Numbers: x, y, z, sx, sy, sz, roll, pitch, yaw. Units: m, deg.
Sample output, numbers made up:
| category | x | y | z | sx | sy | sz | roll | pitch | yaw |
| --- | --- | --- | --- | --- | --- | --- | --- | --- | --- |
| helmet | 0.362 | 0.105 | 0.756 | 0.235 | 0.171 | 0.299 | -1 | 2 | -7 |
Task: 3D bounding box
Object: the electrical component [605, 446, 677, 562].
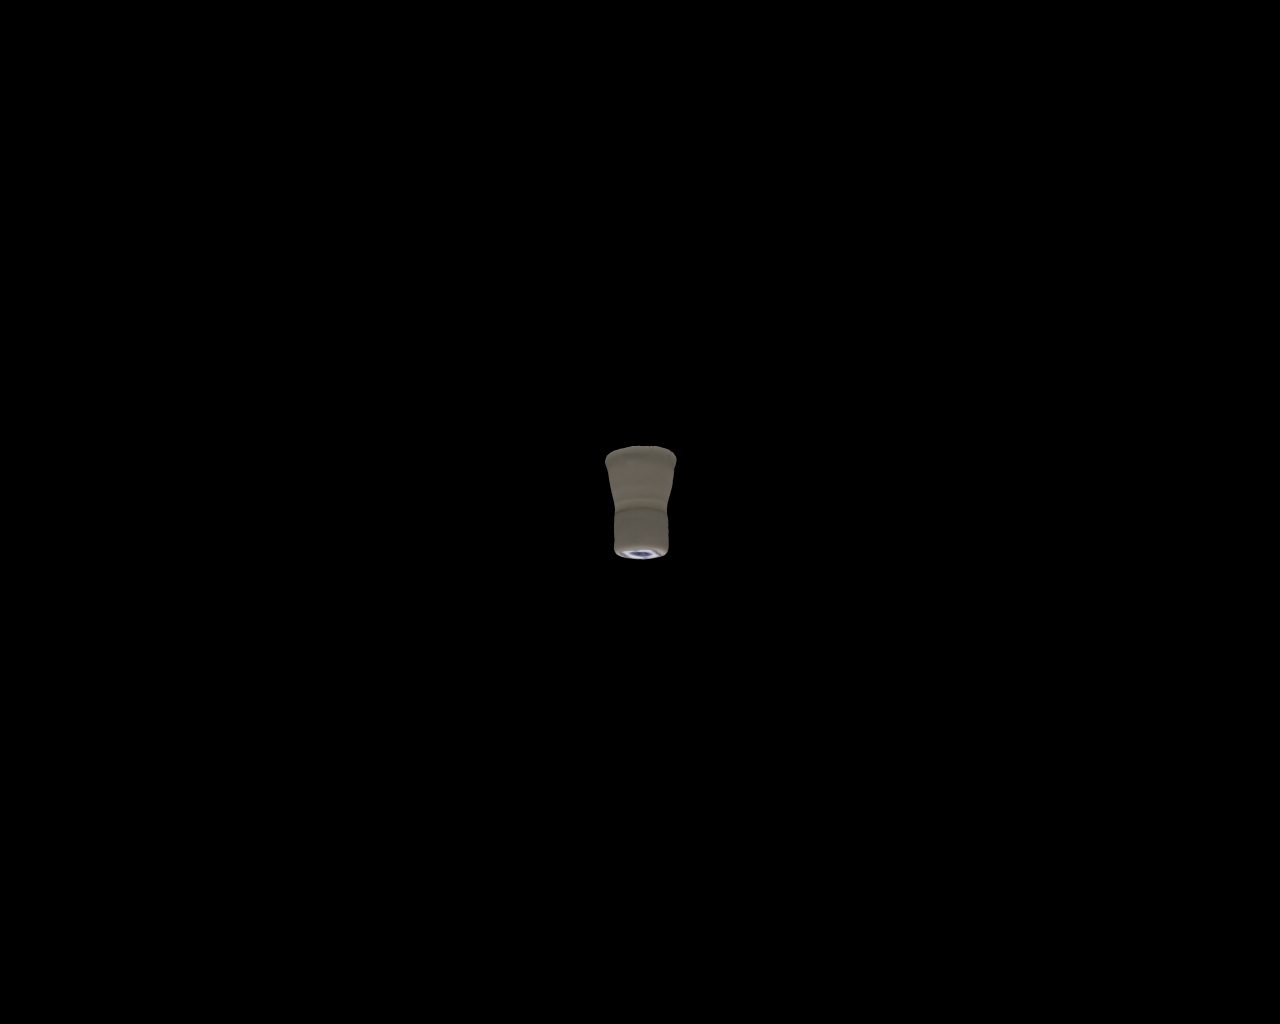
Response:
| category | x | y | z | sx | sy | sz | roll | pitch | yaw |
| --- | --- | --- | --- | --- | --- | --- | --- | --- | --- |
| electrical component | 0.001 | -0.003 | 0.650 | 0.044 | 0.065 | 0.044 | 0 | -16 | 0 |
